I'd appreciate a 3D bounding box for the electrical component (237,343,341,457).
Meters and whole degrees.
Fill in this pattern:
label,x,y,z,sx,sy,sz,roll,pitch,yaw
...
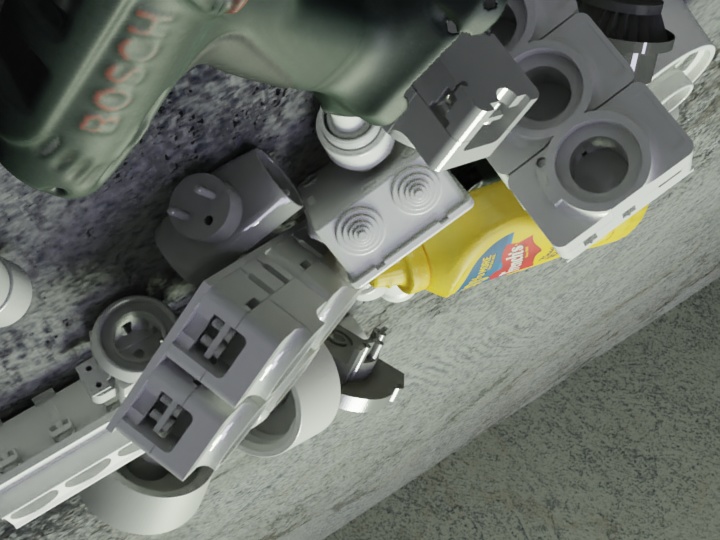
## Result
label,x,y,z,sx,sy,sz,roll,pitch,yaw
electrical component,-0.076,0.093,0.835,0.108,0.108,0.060,-46,171,35

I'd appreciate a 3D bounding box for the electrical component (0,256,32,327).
label,x,y,z,sx,sy,sz,roll,pitch,yaw
electrical component,-0.185,0.007,0.517,0.044,0.044,0.065,-34,169,-3

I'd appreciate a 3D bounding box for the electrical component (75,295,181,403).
label,x,y,z,sx,sy,sz,roll,pitch,yaw
electrical component,-0.143,0.050,0.692,0.078,0.058,0.057,-30,166,-21

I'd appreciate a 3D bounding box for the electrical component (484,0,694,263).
label,x,y,z,sx,sy,sz,roll,pitch,yaw
electrical component,0.105,-0.093,0.603,0.089,0.150,0.062,-37,165,8

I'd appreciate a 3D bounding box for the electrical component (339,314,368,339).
label,x,y,z,sx,sy,sz,roll,pitch,yaw
electrical component,-0.033,0.081,1.017,0.081,0.043,0.043,-32,164,-9

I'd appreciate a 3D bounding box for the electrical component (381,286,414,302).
label,x,y,z,sx,sy,sz,roll,pitch,yaw
electrical component,0.029,0.003,0.926,0.040,0.040,0.046,-34,159,-1

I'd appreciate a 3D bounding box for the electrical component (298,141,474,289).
label,x,y,z,sx,sy,sz,roll,pitch,yaw
electrical component,0.012,-0.047,0.665,0.100,0.048,0.099,-36,-155,5

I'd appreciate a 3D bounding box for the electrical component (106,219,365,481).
label,x,y,z,sx,sy,sz,roll,pitch,yaw
electrical component,-0.063,0.043,0.654,0.105,0.060,0.186,-54,176,19

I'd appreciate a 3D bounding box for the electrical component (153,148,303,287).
label,x,y,z,sx,sy,sz,roll,pitch,yaw
electrical component,-0.081,-0.032,0.602,0.077,0.043,0.079,-38,163,10

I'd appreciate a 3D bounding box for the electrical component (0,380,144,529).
label,x,y,z,sx,sy,sz,roll,pitch,yaw
electrical component,-0.204,0.118,0.752,0.121,0.063,0.078,-30,163,-15

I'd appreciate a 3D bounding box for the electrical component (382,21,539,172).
label,x,y,z,sx,sy,sz,roll,pitch,yaw
electrical component,0.039,-0.101,0.559,0.050,0.089,0.055,-20,159,-40

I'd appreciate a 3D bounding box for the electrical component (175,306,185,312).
label,x,y,z,sx,sy,sz,roll,pitch,yaw
electrical component,-0.115,0.058,0.770,0.045,0.055,0.045,-30,162,-11

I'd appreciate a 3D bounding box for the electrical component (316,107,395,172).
label,x,y,z,sx,sy,sz,roll,pitch,yaw
electrical component,-0.004,-0.083,0.608,0.043,0.043,0.062,-35,163,1

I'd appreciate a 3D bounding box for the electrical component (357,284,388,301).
label,x,y,z,sx,sy,sz,roll,pitch,yaw
electrical component,0.000,0.000,0.854,0.043,0.043,0.062,-36,162,5

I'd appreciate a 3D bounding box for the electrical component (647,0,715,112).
label,x,y,z,sx,sy,sz,roll,pitch,yaw
electrical component,0.222,-0.151,0.827,0.108,0.060,0.108,-32,164,-11

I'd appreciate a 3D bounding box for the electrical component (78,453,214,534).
label,x,y,z,sx,sy,sz,roll,pitch,yaw
electrical component,-0.162,0.142,0.833,0.108,0.108,0.060,-19,152,-43

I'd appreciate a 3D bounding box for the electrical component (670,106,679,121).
label,x,y,z,sx,sy,sz,roll,pitch,yaw
electrical component,0.243,-0.137,0.938,0.055,0.048,0.066,-26,163,-3
